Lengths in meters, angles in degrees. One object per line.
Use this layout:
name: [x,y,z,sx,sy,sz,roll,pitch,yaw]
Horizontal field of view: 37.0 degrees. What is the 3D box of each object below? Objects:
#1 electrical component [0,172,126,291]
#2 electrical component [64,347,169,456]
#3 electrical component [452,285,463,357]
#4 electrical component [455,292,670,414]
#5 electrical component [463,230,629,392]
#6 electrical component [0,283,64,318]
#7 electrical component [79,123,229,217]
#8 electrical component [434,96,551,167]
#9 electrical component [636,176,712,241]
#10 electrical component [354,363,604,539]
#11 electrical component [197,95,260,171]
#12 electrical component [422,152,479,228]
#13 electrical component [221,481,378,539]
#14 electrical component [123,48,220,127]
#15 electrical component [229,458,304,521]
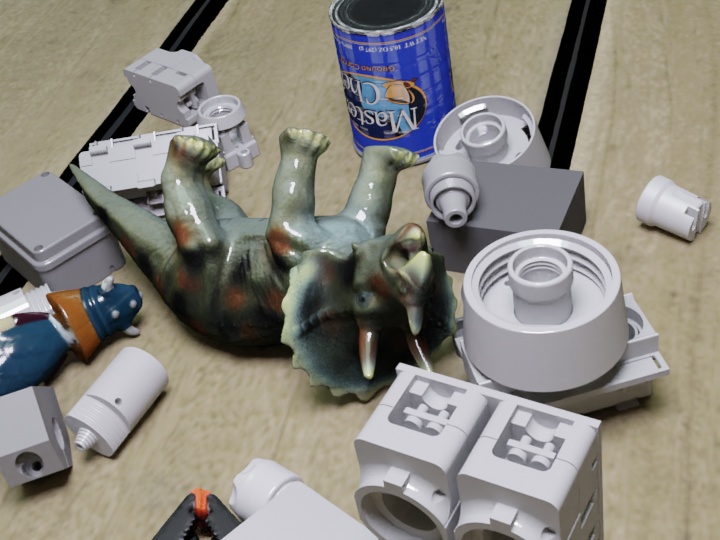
electrical component: [-0.271,-0.031,0.948,0.078,0.057,0.113,-36,46,-25]
electrical component: [-0.180,0.099,0.785,0.043,0.043,0.081,12,46,26]
electrical component: [0.105,0.028,0.786,0.078,0.057,0.058,-13,40,-1]
electrical component: [0.135,0.067,0.728,0.121,0.063,0.078,-15,40,-3]
electrical component: [0.117,0.018,0.691,0.108,0.060,0.108,-7,40,6]
electrical component: [-0.278,0.038,0.880,0.081,0.043,0.043,-26,42,-15]
electrical component: [-0.188,-0.090,0.981,0.121,0.063,0.078,-9,81,4]
electrical component: [0.115,-0.104,0.950,0.099,0.064,0.099,-10,52,14]
electrical component: [0.249,-0.048,0.853,0.046,0.040,0.040,31,56,31]
electrical component: [0.066,0.146,0.559,0.105,0.186,0.060,14,47,28]
electrical component: [-0.129,-0.134,1.033,0.048,0.055,0.066,-32,44,-23]
electrical component: [0.070,-0.058,0.825,0.043,0.043,0.062,-8,41,5]
electrical component: [-0.033,0.181,0.617,0.100,0.048,0.100,31,32,20]
electrical component: [-0.192,-0.193,1.121,0.089,0.050,0.056,24,52,35]
electrical component: [-0.050,0.151,0.693,0.062,0.043,0.043,23,51,32]
